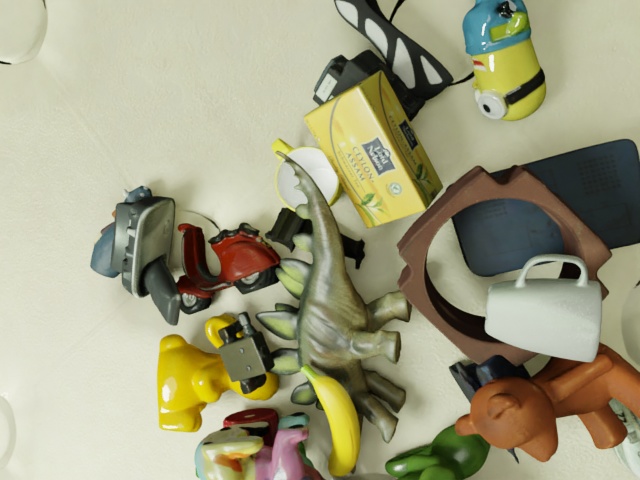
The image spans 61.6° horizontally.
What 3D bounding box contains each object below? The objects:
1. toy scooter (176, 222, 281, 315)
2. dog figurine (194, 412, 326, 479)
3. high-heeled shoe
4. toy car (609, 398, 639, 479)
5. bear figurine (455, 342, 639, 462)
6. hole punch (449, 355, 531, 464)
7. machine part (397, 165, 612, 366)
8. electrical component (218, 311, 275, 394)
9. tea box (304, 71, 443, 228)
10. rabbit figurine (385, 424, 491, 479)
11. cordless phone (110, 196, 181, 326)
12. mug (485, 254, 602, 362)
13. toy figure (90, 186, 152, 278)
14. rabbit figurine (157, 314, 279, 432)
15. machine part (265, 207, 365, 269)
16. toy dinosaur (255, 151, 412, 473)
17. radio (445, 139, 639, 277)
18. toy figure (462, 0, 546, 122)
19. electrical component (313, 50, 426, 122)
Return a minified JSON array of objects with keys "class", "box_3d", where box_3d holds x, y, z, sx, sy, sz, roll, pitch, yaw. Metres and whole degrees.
[{"class":"toy scooter","box_3d":[-0.149,0.025,0.796,0.184,0.075,0.135,-20,86,18]},{"class":"dog figurine","box_3d":[-0.053,0.344,0.679,0.192,0.108,0.219,-9,81,-7]},{"class":"high-heeled shoe","box_3d":[0.099,-0.308,0.720,0.145,0.086,0.248,-3,100,17]},{"class":"toy car","box_3d":[0.377,0.222,0.679,0.056,0.073,0.201,-28,86,9]},{"class":"bear figurine","box_3d":[0.257,0.187,0.577,0.132,0.196,0.120,55,146,24]},{"class":"hole punch","box_3d":[0.237,0.196,0.694,0.092,0.116,0.142,-29,86,4]},{"class":"machine part","box_3d":[0.208,0.027,0.632,0.201,0.087,0.201,43,106,-2]},{"class":"electrical component","box_3d":[-0.100,0.151,0.717,0.078,0.045,0.102,-29,87,25]},{"class":"tea box","box_3d":[0.068,-0.109,0.674,0.098,0.068,0.169,-20,107,44]},{"class":"rabbit figurine","box_3d":[0.163,0.317,0.704,0.121,0.170,0.159,49,140,2]},{"class":"cordless phone","box_3d":[-0.228,0.026,0.753,0.184,0.089,0.146,37,120,52]},{"class":"mug","box_3d":[0.226,0.067,0.552,0.107,0.081,0.109,3,115,19]},{"class":"toy figure","box_3d":[-0.305,-0.016,0.837,0.058,0.064,0.154,33,95,48]},{"class":"rabbit figurine","box_3d":[-0.147,0.192,0.795,0.173,0.122,0.162,0,82,-1]},{"class":"machine part","box_3d":[-0.002,-0.002,0.759,0.139,0.084,0.039,22,129,5]},{"class":"toy dinosaur","box_3d":[0.017,0.116,0.715,0.199,0.105,0.470,4,110,17]},{"class":"radio","box_3d":[0.288,-0.038,0.693,0.230,0.073,0.131,-15,90,15]},{"class":"toy figure","box_3d":[0.229,-0.235,0.671,0.089,0.082,0.180,-7,113,21]},{"class":"electrical component","box_3d":[0.056,-0.182,0.721,0.134,0.058,0.115,44,135,3]}]
